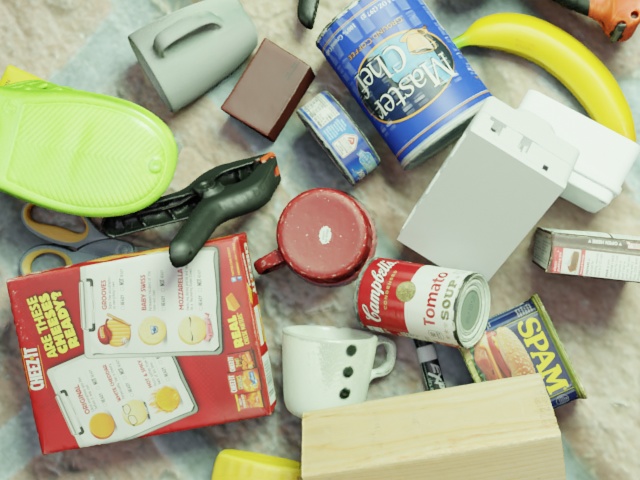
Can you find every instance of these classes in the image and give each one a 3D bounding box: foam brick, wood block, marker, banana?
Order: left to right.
[{"bbox_3d":[-0.047,-0.137,0.989,0.053,0.051,0.078,33,90,5],"label":"foam brick"},{"bbox_3d":[0.094,0.187,0.892,0.206,0.090,0.091,-10,117,5],"label":"wood block"},{"bbox_3d":[0.105,0.128,0.978,0.020,0.020,0.121,-16,86,4],"label":"marker"},{"bbox_3d":[0.214,-0.155,0.976,0.198,0.037,0.070,31,103,7],"label":"banana"}]

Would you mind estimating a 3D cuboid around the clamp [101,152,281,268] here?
[{"bbox_3d":[-0.097,-0.029,0.948,0.171,0.120,0.039,-29,129,-23],"label":"clamp"}]

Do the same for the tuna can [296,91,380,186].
[{"bbox_3d":[0.017,-0.092,0.964,0.034,0.086,0.086,-38,85,0],"label":"tuna can"}]

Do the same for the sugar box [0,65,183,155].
[{"bbox_3d":[-0.229,-0.087,1.005,0.176,0.048,0.093,23,89,7],"label":"sugar box"}]

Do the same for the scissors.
[{"bbox_3d":[-0.200,0.025,1.012,0.202,0.016,0.096,26,91,6],"label":"scissors"}]

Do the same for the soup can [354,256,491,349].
[{"bbox_3d":[0.090,0.055,0.939,0.102,0.068,0.068,9,88,34],"label":"soup can"}]

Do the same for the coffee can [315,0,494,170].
[{"bbox_3d":[0.077,-0.148,0.953,0.103,0.103,0.140,-35,85,2],"label":"coffee can"}]

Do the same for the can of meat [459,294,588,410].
[{"bbox_3d":[0.177,0.111,0.955,0.084,0.057,0.102,-25,84,6],"label":"can of meat"}]

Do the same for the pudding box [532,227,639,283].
[{"bbox_3d":[0.236,0.012,0.926,0.090,0.113,0.039,5,92,5],"label":"pudding box"}]

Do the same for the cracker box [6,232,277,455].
[{"bbox_3d":[-0.158,0.092,0.972,0.214,0.072,0.164,-11,93,5],"label":"cracker box"}]

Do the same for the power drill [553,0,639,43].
[{"bbox_3d":[0.221,-0.274,0.948,0.188,0.057,0.184,27,89,11],"label":"power drill"}]

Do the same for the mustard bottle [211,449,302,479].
[{"bbox_3d":[-0.064,0.293,0.965,0.096,0.058,0.191,11,88,-1],"label":"mustard bottle"}]

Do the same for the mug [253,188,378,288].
[{"bbox_3d":[-0.006,0.001,0.963,0.117,0.081,0.093,-23,86,3],"label":"mug"}]

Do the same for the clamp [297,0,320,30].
[{"bbox_3d":[0.030,-0.315,0.998,0.164,0.036,0.210,-17,83,-4],"label":"clamp"}]
